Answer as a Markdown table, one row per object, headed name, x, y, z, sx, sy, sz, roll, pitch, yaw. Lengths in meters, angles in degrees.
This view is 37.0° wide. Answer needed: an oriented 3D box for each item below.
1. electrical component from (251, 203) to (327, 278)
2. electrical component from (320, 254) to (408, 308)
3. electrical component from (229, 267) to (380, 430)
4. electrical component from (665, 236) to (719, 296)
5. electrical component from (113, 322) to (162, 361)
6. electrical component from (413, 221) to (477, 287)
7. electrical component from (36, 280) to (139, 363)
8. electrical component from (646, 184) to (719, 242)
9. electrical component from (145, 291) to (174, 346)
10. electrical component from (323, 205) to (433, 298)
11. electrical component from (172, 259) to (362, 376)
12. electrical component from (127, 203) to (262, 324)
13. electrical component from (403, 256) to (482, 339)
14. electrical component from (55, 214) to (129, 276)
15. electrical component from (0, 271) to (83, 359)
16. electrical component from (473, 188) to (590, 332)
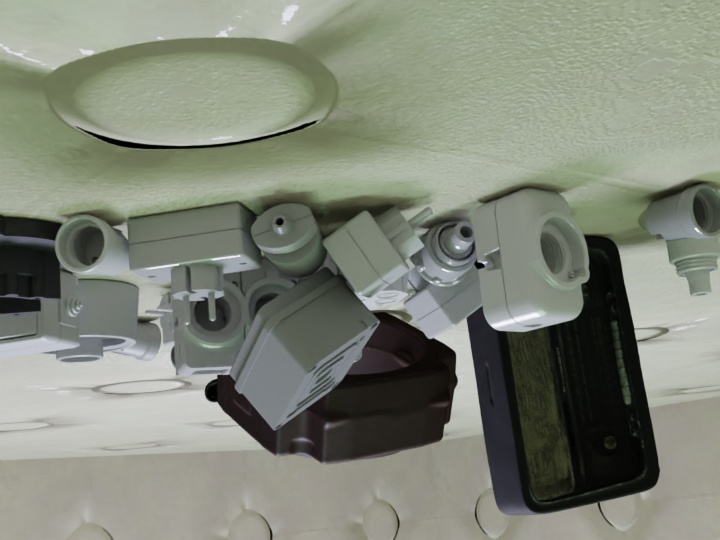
| name | x | y | z | sx | sy | sz | roll | pitch | yaw |
| --- | --- | --- | --- | --- | --- | --- | --- | --- | --- |
| electrical component | -0.049 | -0.024 | 0.753 | 0.043 | 0.043 | 0.081 | -6 | 167 | 5 |
| electrical component | 0.000 | 0.000 | 0.860 | 0.080 | 0.051 | 0.080 | -5 | 167 | -1 |
| electrical component | -0.044 | 0.059 | 0.803 | 0.078 | 0.057 | 0.113 | -33 | 164 | -35 |
| electrical component | 0.283 | -0.009 | 0.908 | 0.043 | 0.062 | 0.043 | -5 | 167 | -1 |
| electrical component | -0.234 | 0.071 | 1.104 | 0.046 | 0.040 | 0.040 | 15 | 157 | -42 |
| electrical component | 0.071 | -0.018 | 0.830 | 0.048 | 0.048 | 0.062 | -1 | 160 | -17 |
| electrical component | -0.250 | 0.050 | 0.955 | 0.108 | 0.060 | 0.108 | -5 | 167 | -1 |
| electrical component | 0.244 | -0.041 | 0.809 | 0.040 | 0.040 | 0.046 | 3 | 171 | -32 |
| electrical component | -0.157 | 0.039 | 0.975 | 0.076 | 0.047 | 0.083 | 8 | 162 | -44 |
| electrical component | 0.021 | -0.021 | 0.776 | 0.077 | 0.047 | 0.066 | -36 | 173 | 3 |
| electrical component | -0.079 | 0.039 | 0.911 | 0.150 | 0.089 | 0.062 | -1 | 167 | -19 |
| electrical component | -0.115 | 0.000 | 0.756 | 0.083 | 0.075 | 0.047 | -8 | 167 | 11 |
| electrical component | 0.062 | 0.009 | 0.891 | 0.047 | 0.076 | 0.066 | -36 | 178 | -20 |
| electrical component | -0.183 | -0.015 | 0.746 | 0.040 | 0.040 | 0.046 | -8 | 172 | 12 |
| electrical component | -0.272 | 0.033 | 0.868 | 0.096 | 0.061 | 0.061 | -9 | 167 | 16 |
| electrical component | 0.124 | -0.008 | 0.775 | 0.054 | 0.095 | 0.059 | 5 | 163 | -40 |
